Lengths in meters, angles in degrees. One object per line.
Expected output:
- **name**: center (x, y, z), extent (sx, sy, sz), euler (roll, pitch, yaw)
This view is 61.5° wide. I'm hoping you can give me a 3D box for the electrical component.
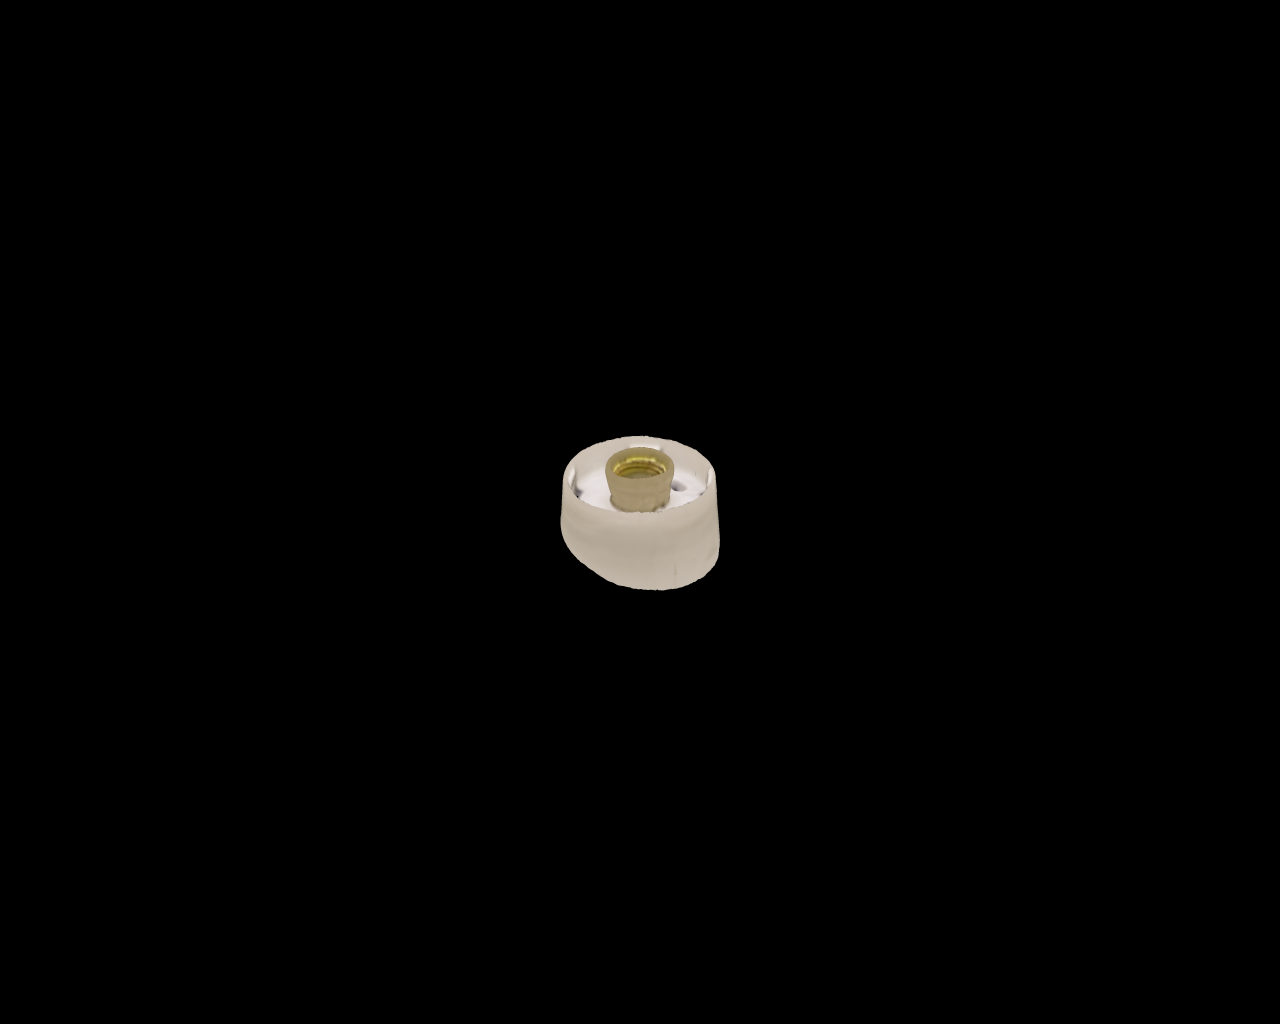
- **electrical component**: center (0.001, -0.003, 0.650), extent (0.099, 0.064, 0.099), euler (0, 33, 0)
